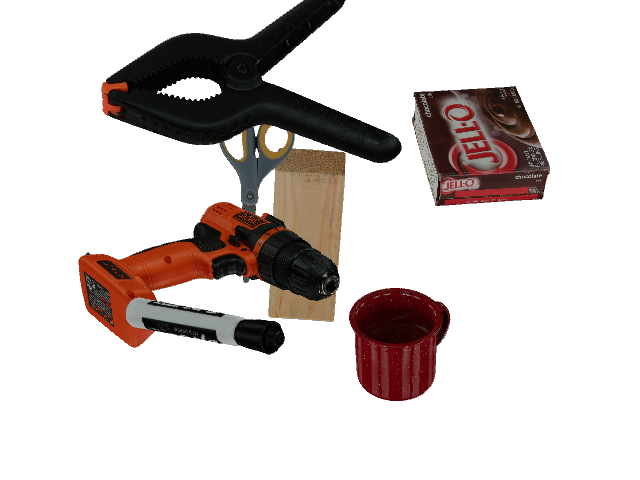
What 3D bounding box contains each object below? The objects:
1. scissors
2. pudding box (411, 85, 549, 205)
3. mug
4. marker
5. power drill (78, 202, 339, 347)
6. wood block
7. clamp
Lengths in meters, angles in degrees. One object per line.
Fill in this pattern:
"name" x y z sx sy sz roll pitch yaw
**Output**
"scissors" -0.063 -0.059 1.199 0.096 0.202 0.016 -12 -8 -13
"pudding box" 0.128 -0.079 0.876 0.090 0.039 0.113 -3 42 -6
"mug" 0.086 0.103 1.089 0.117 0.081 0.093 -27 42 -30
"marker" -0.069 0.050 0.629 0.121 0.020 0.020 6 4 40
"power drill" -0.100 0.030 0.931 0.187 0.057 0.185 -19 28 -33
"wood block" -0.018 -0.008 1.399 0.090 0.206 0.091 4 25 -1
"clamp" -0.050 -0.107 0.774 0.209 0.164 0.036 -15 -29 -17
